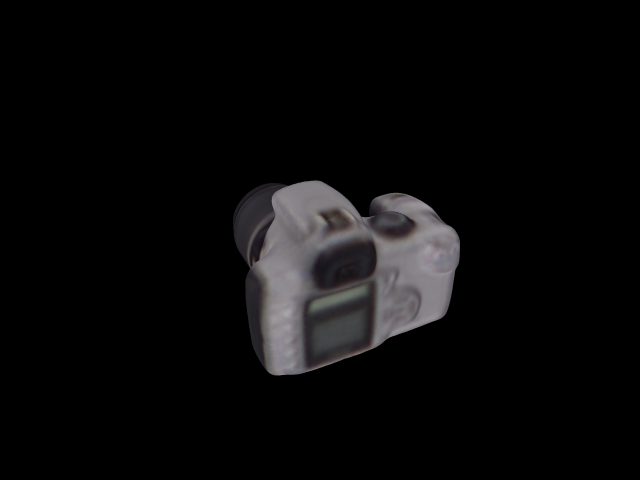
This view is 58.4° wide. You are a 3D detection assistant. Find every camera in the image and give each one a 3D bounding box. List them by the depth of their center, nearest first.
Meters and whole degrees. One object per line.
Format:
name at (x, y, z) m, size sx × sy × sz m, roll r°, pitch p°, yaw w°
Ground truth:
camera at (0.004, 0.001, 0.400) m, size 0.143 × 0.101 × 0.136 m, roll -16°, pitch 37°, yaw -22°
